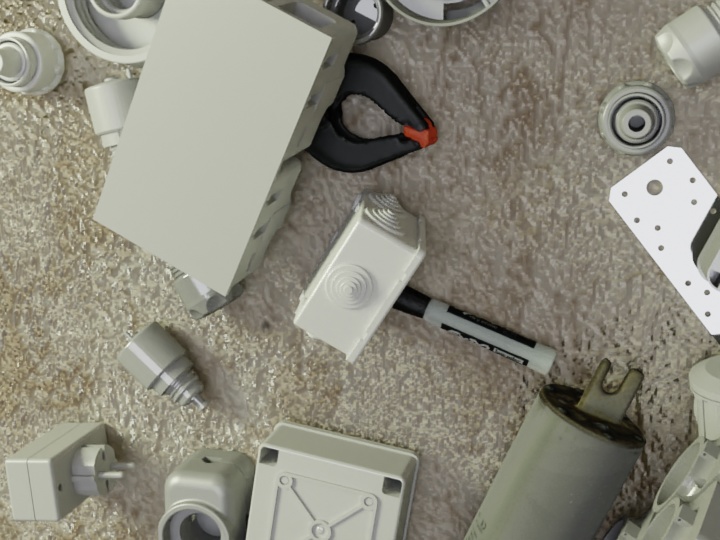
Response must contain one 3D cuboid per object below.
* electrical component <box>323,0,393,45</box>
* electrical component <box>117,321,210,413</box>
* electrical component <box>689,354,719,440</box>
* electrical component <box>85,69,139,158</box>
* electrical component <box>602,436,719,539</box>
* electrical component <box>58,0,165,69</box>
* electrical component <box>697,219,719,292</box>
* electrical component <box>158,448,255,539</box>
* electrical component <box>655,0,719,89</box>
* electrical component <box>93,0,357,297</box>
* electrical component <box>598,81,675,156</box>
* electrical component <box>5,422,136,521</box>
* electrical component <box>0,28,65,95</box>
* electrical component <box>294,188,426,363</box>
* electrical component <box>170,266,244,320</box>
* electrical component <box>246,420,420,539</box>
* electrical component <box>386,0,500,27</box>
[{"bbox_3d":[0.000,-0.167,0.700,0.040,0.046,0.040,3,102,14],"label":"electrical component"},{"bbox_3d":[-0.141,0.073,0.787,0.078,0.040,0.040,44,108,2],"label":"electrical component"},{"bbox_3d":[0.248,0.083,0.671,0.080,0.080,0.051,-4,105,15],"label":"electrical component"},{"bbox_3d":[-0.167,-0.100,0.759,0.040,0.040,0.078,-10,98,16],"label":"electrical component"},{"bbox_3d":[0.188,0.184,0.654,0.060,0.105,0.186,33,135,9],"label":"electrical component"},{"bbox_3d":[-0.152,-0.189,0.727,0.108,0.060,0.108,3,102,14],"label":"electrical component"},{"bbox_3d":[0.274,-0.005,0.656,0.113,0.057,0.078,27,104,7],"label":"electrical component"},{"bbox_3d":[-0.111,0.187,0.792,0.054,0.059,0.095,3,102,14],"label":"electrical component"},{"bbox_3d":[0.215,-0.142,0.653,0.062,0.043,0.043,-33,92,17],"label":"electrical component"},{"bbox_3d":[-0.087,-0.093,0.695,0.105,0.060,0.186,30,116,9],"label":"electrical component"},{"bbox_3d":[0.171,-0.092,0.664,0.048,0.062,0.048,3,102,14],"label":"electrical component"},{"bbox_3d":[-0.205,0.148,0.795,0.076,0.083,0.047,-2,100,15],"label":"electrical component"},{"bbox_3d":[-0.242,-0.146,0.757,0.048,0.062,0.048,3,102,14],"label":"electrical component"},{"bbox_3d":[0.000,0.000,0.708,0.048,0.099,0.099,31,107,-7],"label":"electrical component"},{"bbox_3d":[-0.114,0.000,0.764,0.043,0.043,0.062,-30,91,18],"label":"electrical component"},{"bbox_3d":[-0.021,0.175,0.768,0.109,0.056,0.108,12,104,12],"label":"electrical component"},{"bbox_3d":[0.055,-0.201,0.670,0.099,0.064,0.099,3,102,13],"label":"electrical component"}]
